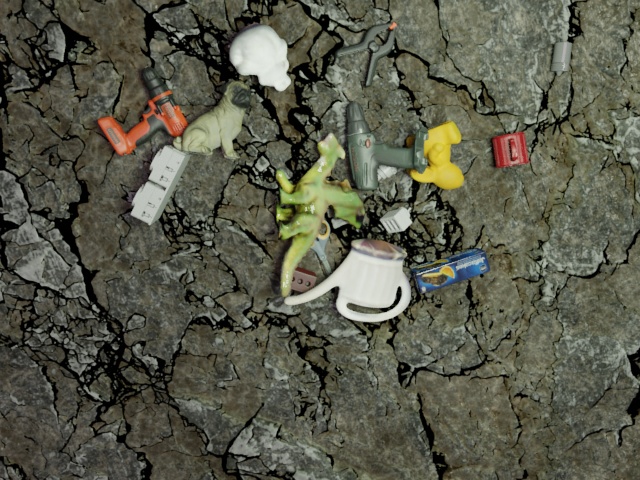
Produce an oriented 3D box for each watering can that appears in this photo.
[{"bbox_3d":[0.092,0.102,1.341,0.347,0.105,0.223,10,99,-20],"label":"watering can"}]

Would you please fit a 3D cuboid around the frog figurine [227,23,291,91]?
[{"bbox_3d":[-0.138,-0.432,1.241,0.138,0.121,0.159,-29,90,-19],"label":"frog figurine"}]

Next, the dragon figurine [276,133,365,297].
[{"bbox_3d":[0.004,-0.066,1.317,0.243,0.122,0.408,-3,95,-14],"label":"dragon figurine"}]
